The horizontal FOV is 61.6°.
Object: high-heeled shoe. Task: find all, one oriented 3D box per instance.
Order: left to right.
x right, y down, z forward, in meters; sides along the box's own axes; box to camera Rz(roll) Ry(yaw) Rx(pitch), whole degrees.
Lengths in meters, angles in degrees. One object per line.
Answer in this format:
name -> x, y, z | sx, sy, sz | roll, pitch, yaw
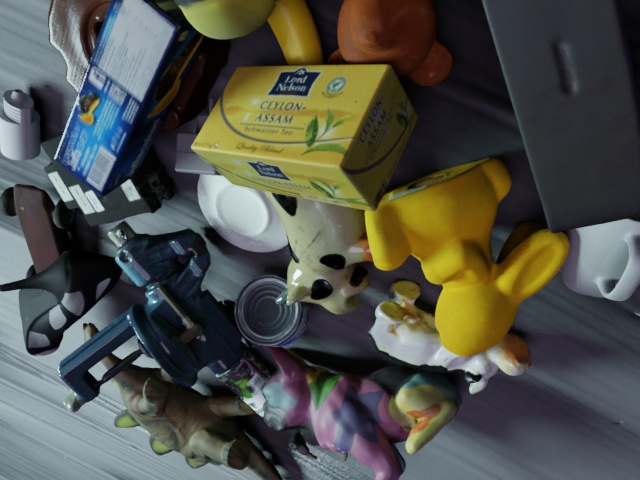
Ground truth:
high-heeled shoe -> -0.335, 0.089, 0.737 | 0.145, 0.086, 0.248 | -10, 155, -18

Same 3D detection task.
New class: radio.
radio -> 0.168, -0.133, 0.371 | 0.073, 0.131, 0.229 | -12, 117, 29

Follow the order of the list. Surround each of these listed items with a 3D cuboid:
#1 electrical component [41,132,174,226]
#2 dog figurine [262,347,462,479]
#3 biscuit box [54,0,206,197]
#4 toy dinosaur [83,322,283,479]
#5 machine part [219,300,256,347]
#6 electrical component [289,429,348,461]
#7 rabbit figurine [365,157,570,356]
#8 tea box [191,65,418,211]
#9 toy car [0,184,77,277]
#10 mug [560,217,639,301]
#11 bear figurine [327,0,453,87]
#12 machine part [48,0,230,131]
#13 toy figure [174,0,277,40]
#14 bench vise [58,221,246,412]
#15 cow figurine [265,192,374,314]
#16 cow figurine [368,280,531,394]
electrical component -> -0.252, -0.081, 0.625 | 0.134, 0.058, 0.114 | -7, 117, 26
dog figurine -> 0.035, 0.186, 0.656 | 0.219, 0.108, 0.191 | 41, 88, 19
biscuit box -> -0.171, -0.131, 0.483 | 0.059, 0.063, 0.202 | 39, 126, -5
toy dinosaur -> -0.178, 0.281, 0.810 | 0.199, 0.105, 0.471 | -25, 116, 43
machine part -> -0.154, 0.120, 0.733 | 0.139, 0.039, 0.084 | -9, 126, 25
electrical component -> 0.002, 0.273, 0.765 | 0.102, 0.045, 0.078 | -9, 119, 27
rabbit figurine -> 0.136, 0.019, 0.498 | 0.162, 0.122, 0.173 | -16, 95, 7
tea box -> -0.016, -0.091, 0.457 | 0.170, 0.098, 0.068 | 11, 160, 37
toy car -> -0.366, 0.005, 0.732 | 0.089, 0.053, 0.201 | 13, 130, 8
mug -> 0.248, 0.006, 0.454 | 0.081, 0.109, 0.107 | 4, 136, 5
bear figurine -> 0.040, -0.199, 0.385 | 0.120, 0.132, 0.195 | 9, 119, 17
machine part -> -0.179, -0.191, 0.522 | 0.180, 0.056, 0.179 | 11, 124, 16
toy figure -> -0.093, -0.231, 0.377 | 0.082, 0.089, 0.180 | 31, 160, 48
bench vise -> -0.213, 0.102, 0.630 | 0.240, 0.129, 0.223 | -38, 116, -5
cow figurine -> -0.001, -0.002, 0.559 | 0.127, 0.085, 0.194 | -10, 120, 21
cow figurine -> 0.137, 0.119, 0.592 | 0.167, 0.068, 0.098 | 23, 133, 11
